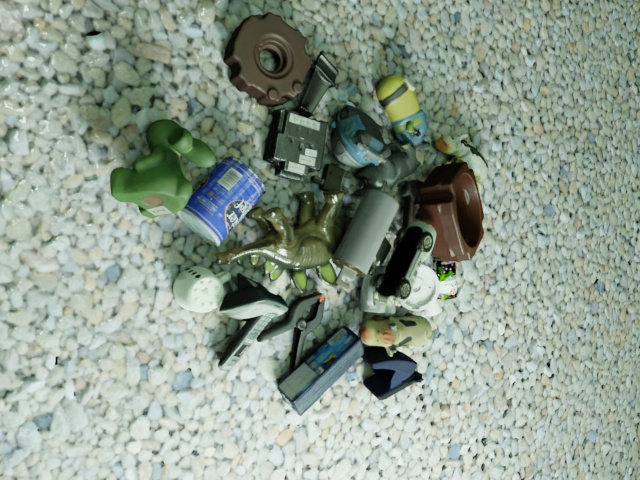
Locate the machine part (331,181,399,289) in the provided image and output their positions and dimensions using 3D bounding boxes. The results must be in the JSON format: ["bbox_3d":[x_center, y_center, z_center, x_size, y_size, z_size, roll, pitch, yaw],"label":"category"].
[{"bbox_3d":[0.092,-0.015,1.088,0.079,0.079,0.243,35,73,-26],"label":"machine part"}]

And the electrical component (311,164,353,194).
[{"bbox_3d":[0.027,-0.135,1.171,0.094,0.021,0.063,15,84,-28],"label":"electrical component"}]

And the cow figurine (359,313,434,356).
[{"bbox_3d":[0.172,0.209,1.208,0.195,0.127,0.085,4,87,-32],"label":"cow figurine"}]

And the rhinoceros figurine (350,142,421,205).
[{"bbox_3d":[0.143,-0.146,1.213,0.190,0.073,0.112,-36,118,-24],"label":"rhinoceros figurine"}]

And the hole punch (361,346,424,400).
[{"bbox_3d":[0.150,0.280,1.201,0.116,0.142,0.092,-22,99,-15],"label":"hole punch"}]

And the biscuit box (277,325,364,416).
[{"bbox_3d":[0.006,0.275,1.145,0.203,0.059,0.062,-39,137,-22],"label":"biscuit box"}]

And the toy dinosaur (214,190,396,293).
[{"bbox_3d":[-0.002,-0.003,1.120,0.471,0.105,0.198,-17,108,-33],"label":"toy dinosaur"}]

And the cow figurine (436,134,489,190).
[{"bbox_3d":[0.357,-0.208,1.326,0.167,0.068,0.098,49,64,-25],"label":"cow figurine"}]

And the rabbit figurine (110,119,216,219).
[{"bbox_3d":[-0.272,-0.143,0.934,0.121,0.159,0.170,33,51,-53],"label":"rabbit figurine"}]

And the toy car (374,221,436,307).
[{"bbox_3d":[0.181,0.050,1.141,0.056,0.074,0.201,42,70,-44],"label":"toy car"}]

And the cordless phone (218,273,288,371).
[{"bbox_3d":[-0.155,0.166,1.028,0.184,0.089,0.146,-55,158,-4],"label":"cordless phone"}]

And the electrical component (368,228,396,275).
[{"bbox_3d":[0.127,0.017,1.157,0.102,0.045,0.078,-55,132,-23],"label":"electrical component"}]

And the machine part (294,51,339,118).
[{"bbox_3d":[-0.008,-0.318,1.125,0.084,0.039,0.139,42,72,-51],"label":"machine part"}]

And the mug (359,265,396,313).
[{"bbox_3d":[0.125,0.108,1.198,0.109,0.081,0.107,18,73,-61],"label":"mug"}]

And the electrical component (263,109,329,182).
[{"bbox_3d":[-0.052,-0.191,1.105,0.115,0.058,0.134,13,86,-27],"label":"electrical component"}]

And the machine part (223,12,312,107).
[{"bbox_3d":[-0.101,-0.359,1.071,0.179,0.056,0.179,0,91,-29],"label":"machine part"}]

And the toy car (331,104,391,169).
[{"bbox_3d":[0.078,-0.206,1.147,0.109,0.162,0.103,24,125,-35],"label":"toy car"}]

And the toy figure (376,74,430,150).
[{"bbox_3d":[0.191,-0.289,1.224,0.089,0.082,0.180,-30,108,-27],"label":"toy figure"}]

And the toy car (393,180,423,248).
[{"bbox_3d":[0.221,-0.046,1.245,0.089,0.053,0.202,22,65,-34],"label":"toy car"}]

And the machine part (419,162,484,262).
[{"bbox_3d":[0.309,-0.065,1.252,0.201,0.087,0.201,-46,124,-48],"label":"machine part"}]
